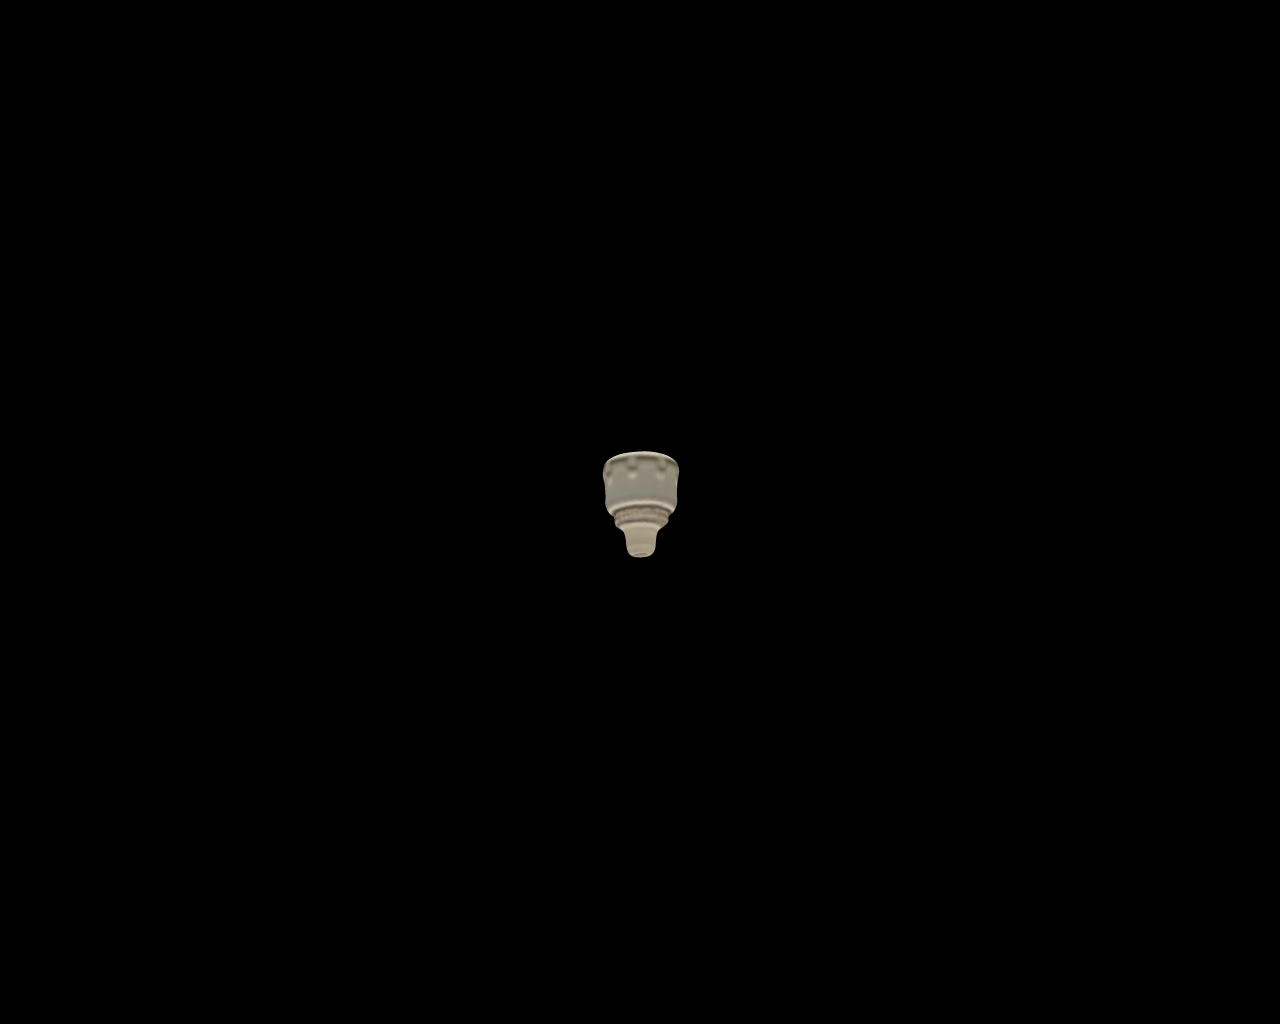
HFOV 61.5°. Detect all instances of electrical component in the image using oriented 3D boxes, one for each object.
[{"bbox_3d":[0.001,-0.003,0.650,0.048,0.062,0.048,0,-16,0],"label":"electrical component"}]
